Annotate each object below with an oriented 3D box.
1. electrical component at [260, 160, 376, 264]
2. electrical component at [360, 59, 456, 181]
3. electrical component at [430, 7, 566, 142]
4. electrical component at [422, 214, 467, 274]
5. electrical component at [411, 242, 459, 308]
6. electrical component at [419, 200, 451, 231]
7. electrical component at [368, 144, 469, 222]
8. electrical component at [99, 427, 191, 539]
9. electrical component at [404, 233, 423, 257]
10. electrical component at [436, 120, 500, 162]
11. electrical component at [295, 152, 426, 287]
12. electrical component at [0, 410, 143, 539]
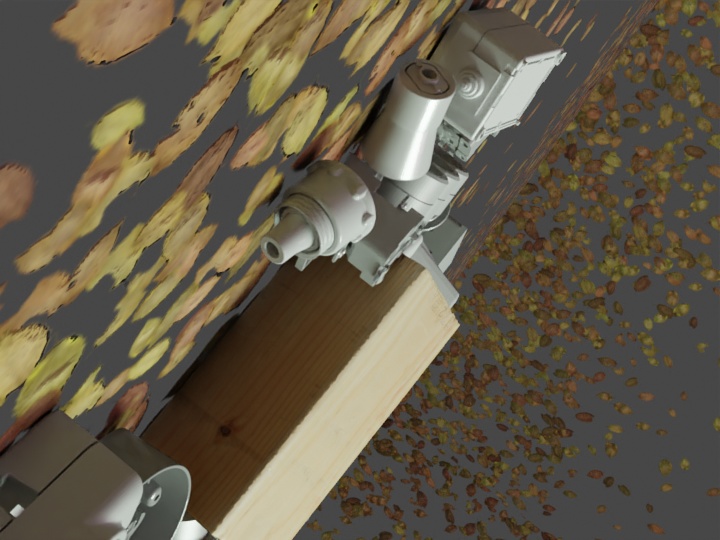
[{"bbox_3d":[-0.026,-0.026,0.568,0.062,0.048,0.048,-39,167,-36],"label":"electrical component"},{"bbox_3d":[0.030,-0.089,0.625,0.044,0.044,0.065,-46,166,-41],"label":"electrical component"},{"bbox_3d":[0.077,-0.127,0.680,0.061,0.061,0.096,-58,165,28],"label":"electrical component"},{"bbox_3d":[0.049,-0.009,1.085,0.089,0.062,0.150,-51,173,-10],"label":"electrical component"},{"bbox_3d":[0.033,0.006,0.954,0.061,0.096,0.062,-49,-158,-25],"label":"electrical component"},{"bbox_3d":[0.054,-0.062,0.911,0.066,0.048,0.055,-50,166,-15],"label":"electrical component"},{"bbox_3d":[0.030,-0.051,0.769,0.073,0.052,0.138,-54,173,15],"label":"electrical component"},{"bbox_3d":[-0.137,0.136,0.578,0.099,0.064,0.099,-51,173,-8],"label":"electrical component"},{"bbox_3d":[0.000,0.000,0.848,0.089,0.050,0.056,-56,173,28],"label":"electrical component"},{"bbox_3d":[0.089,-0.123,0.844,0.063,0.042,0.081,-49,172,-10],"label":"electrical component"},{"bbox_3d":[0.001,-0.028,0.648,0.081,0.064,0.042,-48,171,-32],"label":"electrical component"},{"bbox_3d":[-0.141,0.115,0.460,0.095,0.059,0.053,-46,171,-41],"label":"electrical component"}]
